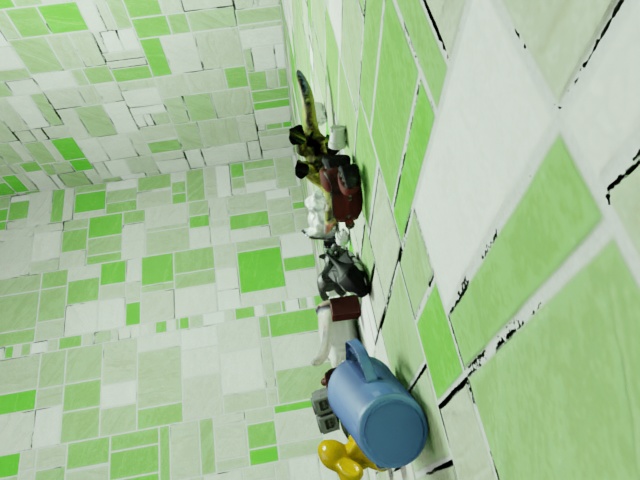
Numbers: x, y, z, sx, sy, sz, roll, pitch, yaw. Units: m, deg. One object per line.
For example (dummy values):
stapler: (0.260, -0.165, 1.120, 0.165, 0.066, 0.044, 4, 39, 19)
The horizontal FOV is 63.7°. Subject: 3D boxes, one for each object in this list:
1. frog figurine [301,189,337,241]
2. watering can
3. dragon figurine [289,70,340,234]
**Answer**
frog figurine: (0.005, -0.083, 1.640, 0.123, 0.158, 0.138, 16, 11, 4)
watering can: (0.041, 0.272, 1.451, 0.103, 0.228, 0.343, -18, -24, 16)
dragon figurine: (-0.002, -0.223, 1.373, 0.122, 0.413, 0.241, -9, -8, 4)
